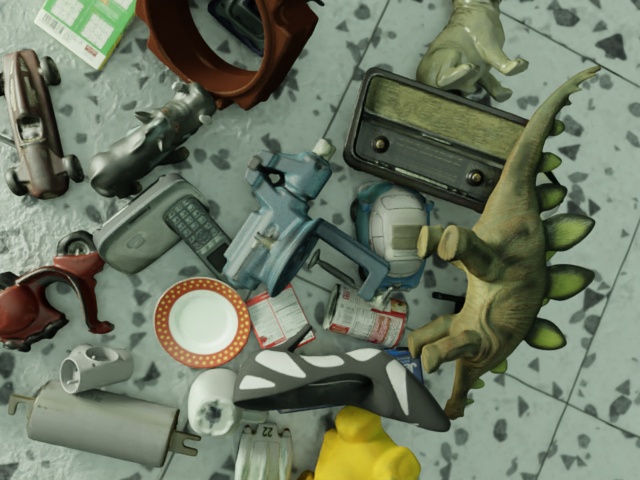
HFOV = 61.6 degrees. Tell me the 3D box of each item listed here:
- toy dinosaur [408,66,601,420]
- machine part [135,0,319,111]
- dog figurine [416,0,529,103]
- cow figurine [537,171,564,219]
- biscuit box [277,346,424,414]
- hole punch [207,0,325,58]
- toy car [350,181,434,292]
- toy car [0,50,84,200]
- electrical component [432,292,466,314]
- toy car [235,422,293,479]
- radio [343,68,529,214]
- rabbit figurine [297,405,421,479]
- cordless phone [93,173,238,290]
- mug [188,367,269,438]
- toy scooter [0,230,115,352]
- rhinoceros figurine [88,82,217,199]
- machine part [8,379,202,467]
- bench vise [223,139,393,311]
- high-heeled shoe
[{"bbox_3d":[0.224,0.024,0.657,0.199,0.105,0.470,4,109,-13],"label":"toy dinosaur"},{"bbox_3d":[-0.120,-0.278,0.667,0.201,0.201,0.087,40,46,-5],"label":"machine part"},{"bbox_3d":[0.192,-0.292,0.774,0.172,0.121,0.190,-11,74,-11],"label":"dog figurine"},{"bbox_3d":[0.285,-0.103,0.780,0.098,0.068,0.167,-39,96,-13],"label":"cow figurine"},{"bbox_3d":[0.038,0.189,0.737,0.203,0.059,0.062,-6,88,-8],"label":"biscuit box"},{"bbox_3d":[-0.080,-0.332,0.745,0.142,0.092,0.116,39,50,0],"label":"hole punch"},{"bbox_3d":[0.102,-0.007,0.735,0.109,0.103,0.161,1,85,-6],"label":"toy car"},{"bbox_3d":[-0.378,-0.153,0.707,0.089,0.053,0.202,-12,90,-5],"label":"toy car"},{"bbox_3d":[0.217,0.105,0.757,0.119,0.075,0.047,9,85,-11],"label":"electrical component"},{"bbox_3d":[-0.081,0.344,0.715,0.073,0.056,0.201,7,87,-7],"label":"toy car"},{"bbox_3d":[0.150,-0.128,0.707,0.230,0.073,0.131,21,106,5],"label":"radio"},{"bbox_3d":[0.015,0.308,0.681,0.173,0.162,0.122,-31,73,-38],"label":"rabbit figurine"},{"bbox_3d":[-0.188,0.016,0.715,0.146,0.089,0.184,-41,112,-8],"label":"cordless phone"},{"bbox_3d":[-0.121,0.219,0.692,0.110,0.107,0.080,19,86,-4],"label":"mug"},{"bbox_3d":[-0.343,0.084,0.689,0.184,0.075,0.135,-31,93,-12],"label":"toy scooter"},{"bbox_3d":[-0.218,-0.131,0.695,0.190,0.112,0.073,-37,90,2],"label":"rhinoceros figurine"},{"bbox_3d":[-0.272,0.233,0.686,0.243,0.079,0.079,16,85,-5],"label":"machine part"},{"bbox_3d":[-0.002,-0.004,0.688,0.241,0.129,0.223,34,81,8],"label":"bench vise"},{"bbox_3d":[0.021,0.195,0.642,0.249,0.086,0.145,28,53,20],"label":"high-heeled shoe"}]
